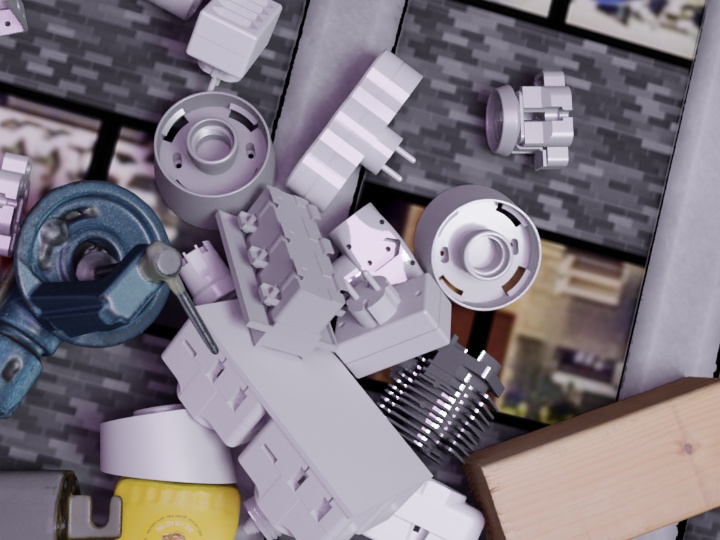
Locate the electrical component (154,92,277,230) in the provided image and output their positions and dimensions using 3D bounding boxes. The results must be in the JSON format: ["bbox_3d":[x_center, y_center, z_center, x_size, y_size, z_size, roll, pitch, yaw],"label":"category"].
[{"bbox_3d":[-0.115,-0.089,0.854,0.099,0.064,0.099,1,72,-4],"label":"electrical component"}]

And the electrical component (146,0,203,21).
[{"bbox_3d":[-0.146,-0.231,0.853,0.047,0.055,0.055,31,83,-7],"label":"electrical component"}]

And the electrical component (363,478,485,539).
[{"bbox_3d":[0.046,0.192,0.844,0.095,0.054,0.059,26,84,-4],"label":"electrical component"}]

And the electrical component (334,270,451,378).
[{"bbox_3d":[0.015,0.030,0.814,0.083,0.047,0.075,-23,123,23],"label":"electrical component"}]

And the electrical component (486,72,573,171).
[{"bbox_3d":[0.137,-0.121,0.875,0.057,0.058,0.078,-1,86,-9],"label":"electrical component"}]

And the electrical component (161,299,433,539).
[{"bbox_3d":[-0.049,0.109,0.785,0.186,0.105,0.060,50,118,19],"label":"electrical component"}]

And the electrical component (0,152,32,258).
[{"bbox_3d":[-0.289,-0.053,0.823,0.057,0.058,0.078,11,85,-8],"label":"electrical component"}]

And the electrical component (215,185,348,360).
[{"bbox_3d":[-0.056,-0.002,0.804,0.079,0.121,0.063,20,123,-35],"label":"electrical component"}]

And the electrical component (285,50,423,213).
[{"bbox_3d":[0.009,-0.101,0.862,0.074,0.052,0.138,37,82,-3],"label":"electrical component"}]

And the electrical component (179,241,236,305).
[{"bbox_3d":[-0.121,0.005,0.847,0.040,0.040,0.046,-33,84,-7],"label":"electrical component"}]

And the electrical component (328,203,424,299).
[{"bbox_3d":[0.000,0.000,0.858,0.079,0.043,0.077,-37,91,-7],"label":"electrical component"}]

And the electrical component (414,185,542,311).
[{"bbox_3d":[0.096,-0.017,0.872,0.099,0.064,0.099,-1,100,-8],"label":"electrical component"}]

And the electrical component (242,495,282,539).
[{"bbox_3d":[-0.055,0.180,0.839,0.081,0.043,0.043,-33,90,-7],"label":"electrical component"}]

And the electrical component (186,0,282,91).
[{"bbox_3d":[-0.105,-0.174,0.849,0.047,0.083,0.075,25,122,-4],"label":"electrical component"}]

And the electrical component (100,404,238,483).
[{"bbox_3d":[-0.145,0.135,0.807,0.099,0.099,0.064,-8,81,-7],"label":"electrical component"}]
